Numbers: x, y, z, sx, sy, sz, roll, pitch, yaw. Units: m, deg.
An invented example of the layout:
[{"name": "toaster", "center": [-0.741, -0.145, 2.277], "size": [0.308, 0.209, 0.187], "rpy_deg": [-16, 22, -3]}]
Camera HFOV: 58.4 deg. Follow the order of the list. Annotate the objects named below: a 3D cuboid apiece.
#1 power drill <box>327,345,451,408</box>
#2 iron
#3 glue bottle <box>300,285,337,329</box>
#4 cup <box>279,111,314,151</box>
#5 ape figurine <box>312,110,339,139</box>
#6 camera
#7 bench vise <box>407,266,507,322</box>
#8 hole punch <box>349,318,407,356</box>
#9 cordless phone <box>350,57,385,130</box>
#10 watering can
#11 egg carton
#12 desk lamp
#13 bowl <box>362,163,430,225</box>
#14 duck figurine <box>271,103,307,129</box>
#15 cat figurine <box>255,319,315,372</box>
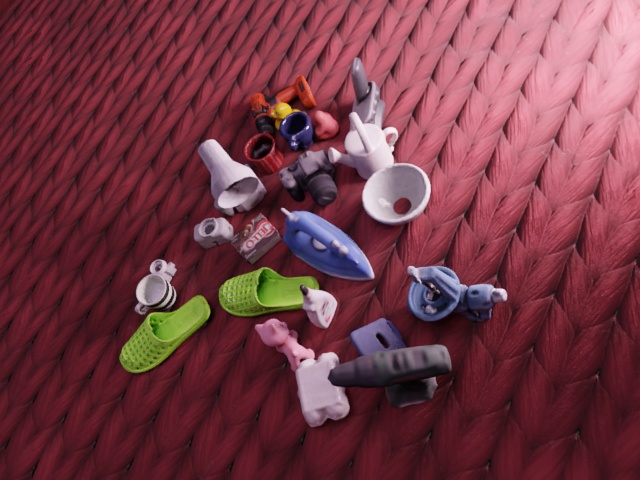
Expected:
[{"name": "power drill", "center": [0.151, 0.272, 1.137], "size": [0.229, 0.209, 0.075], "rpy_deg": [-18, 59, 13]}, {"name": "iron", "center": [0.013, 0.005, 1.371], "size": [0.257, 0.142, 0.119], "rpy_deg": [30, 78, 31]}, {"name": "glue bottle", "center": [-0.012, 0.140, 1.292], "size": [0.037, 0.173, 0.078], "rpy_deg": [10, 68, 26]}, {"name": "cup", "center": [-0.056, -0.281, 1.576], "size": [0.091, 0.095, 0.118], "rpy_deg": [-4, 63, 20]}, {"name": "ape figurine", "center": [0.007, -0.323, 1.575], "size": [0.076, 0.092, 0.078], "rpy_deg": [23, 74, 30]}, {"name": "camera", "center": [-0.023, -0.154, 1.493], "size": [0.143, 0.101, 0.136], "rpy_deg": [-29, 57, 6]}, {"name": "bench vise", "center": [0.266, 0.094, 1.177], "size": [0.207, 0.220, 0.121], "rpy_deg": [-18, 59, 13]}, {"name": "hole punch", "center": [0.130, 0.227, 1.239], "size": [0.101, 0.091, 0.108], "rpy_deg": [-38, 57, 0]}, {"name": "cordless phone", "center": [0.104, -0.374, 1.507], "size": [0.094, 0.185, 0.147], "rpy_deg": [-4, 63, 20]}, {"name": "watering can", "center": [0.107, -0.236, 1.428], "size": [0.173, 0.194, 0.100], "rpy_deg": [-43, 57, -4]}, {"name": "egg carton", "center": [0.005, 0.326, 1.250], "size": [0.107, 0.070, 0.150], "rpy_deg": [-21, 58, 11]}, {"name": "desk lamp", "center": [-0.232, -0.160, 1.512], "size": [0.118, 0.214, 0.202], "rpy_deg": [-37, 57, 1]}, {"name": "bowl", "center": [0.191, -0.099, 1.395], "size": [0.167, 0.075, 0.167], "rpy_deg": [-9, 61, 17]}, {"name": "duck figurine", "center": [-0.091, -0.356, 1.635], "size": [0.104, 0.086, 0.077], "rpy_deg": [1, 64, 22]}, {"name": "cat figurine", "center": [-0.086, 0.230, 1.307], "size": [0.067, 0.118, 0.127], "rpy_deg": [-45, 57, -5]}]
